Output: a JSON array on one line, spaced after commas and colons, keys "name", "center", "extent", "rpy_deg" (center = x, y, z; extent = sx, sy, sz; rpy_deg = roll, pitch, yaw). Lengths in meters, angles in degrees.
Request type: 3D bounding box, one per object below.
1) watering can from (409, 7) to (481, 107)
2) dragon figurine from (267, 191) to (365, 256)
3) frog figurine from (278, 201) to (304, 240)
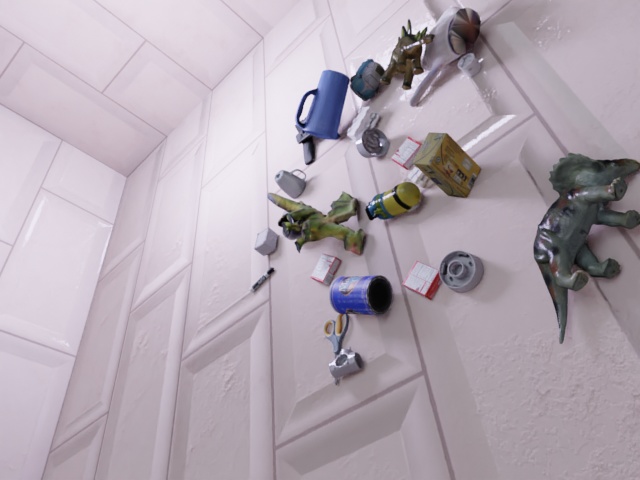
[{"name": "watering can", "center": [0.393, -0.597, 1.640], "extent": [0.224, 0.103, 0.350], "rpy_deg": [-2, 68, 68]}, {"name": "dragon figurine", "center": [0.005, -0.083, 1.640], "extent": [0.244, 0.119, 0.418], "rpy_deg": [-21, 46, -15]}, {"name": "frog figurine", "center": [-0.080, -0.062, 1.791], "extent": [0.158, 0.123, 0.138], "rpy_deg": [108, -174, -82]}]
